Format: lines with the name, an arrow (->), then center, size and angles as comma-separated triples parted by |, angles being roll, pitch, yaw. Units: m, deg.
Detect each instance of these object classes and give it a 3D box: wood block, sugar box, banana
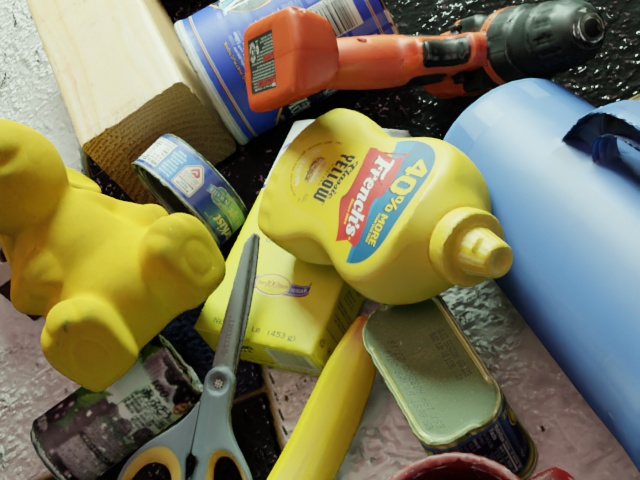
wood block -> -0.153, -0.137, 0.841 | 0.090, 0.090, 0.206 | -33, 51, 5
sugar box -> -0.005, 0.001, 0.718 | 0.093, 0.048, 0.176 | 9, 64, 28
banana -> -0.012, 0.136, 0.618 | 0.037, 0.070, 0.197 | 26, 62, 13

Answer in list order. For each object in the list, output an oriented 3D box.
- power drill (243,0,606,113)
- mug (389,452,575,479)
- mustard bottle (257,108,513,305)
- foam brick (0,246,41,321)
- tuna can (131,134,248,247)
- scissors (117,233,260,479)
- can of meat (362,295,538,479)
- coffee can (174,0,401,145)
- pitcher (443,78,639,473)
power drill -> 0.058, -0.115, 0.665 | 0.187, 0.185, 0.057 | -4, 91, -22
mug -> 0.085, 0.160, 0.549 | 0.117, 0.081, 0.093 | -39, 52, -5
mustard bottle -> 0.041, -0.015, 0.604 | 0.096, 0.058, 0.192 | -55, 35, -5
foam brick -> -0.202, 0.011, 0.792 | 0.078, 0.051, 0.053 | -35, 51, -2
tuna can -> -0.091, -0.034, 0.752 | 0.033, 0.086, 0.086 | -46, 53, -12
scissors -> -0.080, 0.097, 0.658 | 0.096, 0.016, 0.202 | -5, 77, 8
can of meat -> 0.071, 0.087, 0.602 | 0.057, 0.084, 0.102 | -32, 51, 1
coffee can -> -0.022, -0.148, 0.787 | 0.140, 0.102, 0.103 | -29, 52, 3
pitcher -> 0.162, 0.004, 0.573 | 0.149, 0.144, 0.243 | -55, 41, 18
